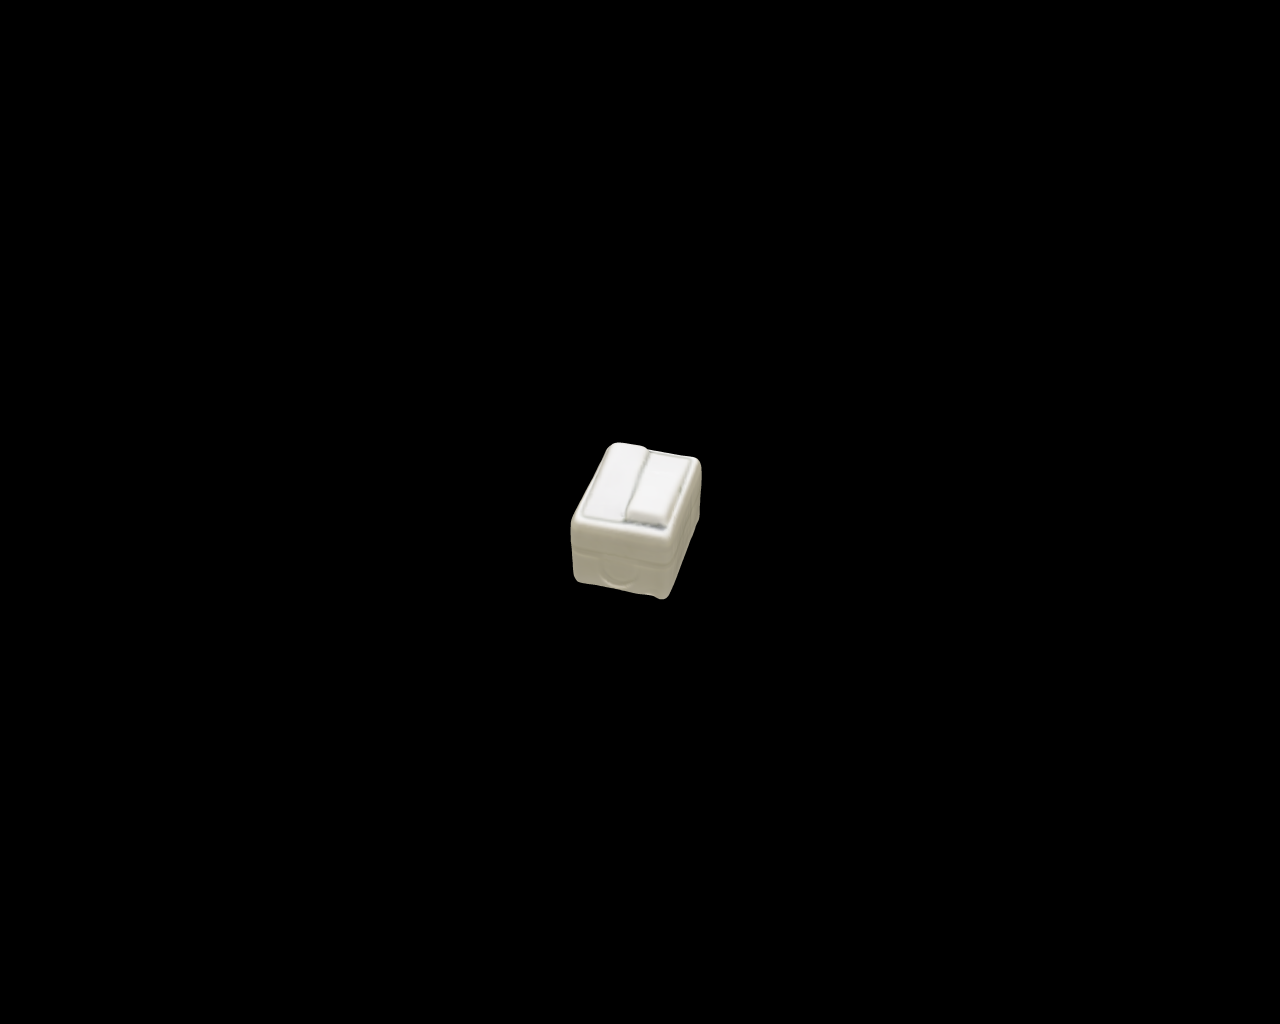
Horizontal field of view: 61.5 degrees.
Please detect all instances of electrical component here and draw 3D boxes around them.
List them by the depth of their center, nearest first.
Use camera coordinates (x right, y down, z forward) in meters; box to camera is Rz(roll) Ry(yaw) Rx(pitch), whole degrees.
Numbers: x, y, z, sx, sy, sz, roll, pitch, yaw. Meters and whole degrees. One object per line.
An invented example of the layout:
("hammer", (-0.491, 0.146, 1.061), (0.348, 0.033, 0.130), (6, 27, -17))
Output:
("electrical component", (0.001, -0.003, 0.650), (0.062, 0.061, 0.096), (11, 43, 12))
